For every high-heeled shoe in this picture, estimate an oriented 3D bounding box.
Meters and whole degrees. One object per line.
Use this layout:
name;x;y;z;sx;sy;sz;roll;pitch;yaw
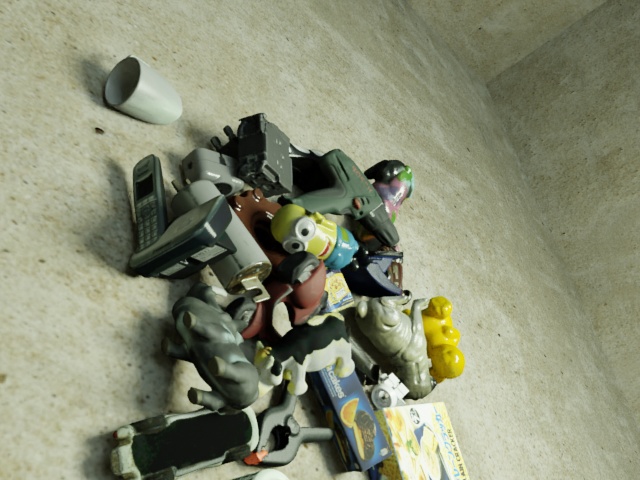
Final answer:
high-heeled shoe;-0.044;-0.130;1.078;0.248;0.086;0.145;44;35;-10

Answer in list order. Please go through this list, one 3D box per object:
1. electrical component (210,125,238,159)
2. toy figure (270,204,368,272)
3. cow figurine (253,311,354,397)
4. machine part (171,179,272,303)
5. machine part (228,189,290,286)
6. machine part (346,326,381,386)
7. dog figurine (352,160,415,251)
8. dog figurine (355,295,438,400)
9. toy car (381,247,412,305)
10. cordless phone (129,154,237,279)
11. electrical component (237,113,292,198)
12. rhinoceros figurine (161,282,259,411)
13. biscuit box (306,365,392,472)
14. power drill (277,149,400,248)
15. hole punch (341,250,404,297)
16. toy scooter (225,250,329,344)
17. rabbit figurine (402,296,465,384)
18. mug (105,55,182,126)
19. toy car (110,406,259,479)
electrical component;-0.156;-0.151;0.956;0.094;0.063;0.021;60;31;1
toy figure;-0.004;0.001;0.912;0.180;0.089;0.082;22;86;-39
cow figurine;-0.036;0.164;0.769;0.167;0.068;0.098;-14;112;-25
machine part;-0.146;-0.005;0.791;0.243;0.079;0.079;50;28;22
machine part;-0.100;0.000;0.910;0.179;0.056;0.179;34;40;-35
machine part;0.056;0.204;0.966;0.138;0.039;0.084;48;28;-13
dog figurine;0.146;-0.068;1.202;0.108;0.191;0.219;45;18;-31
dog figurine;0.140;0.209;1.025;0.172;0.121;0.190;5;71;-25
toy car;0.158;0.063;1.186;0.089;0.053;0.202;46;20;-24
cordless phone;-0.196;-0.049;0.734;0.088;0.147;0.184;20;49;-56
electrical component;-0.092;-0.142;0.948;0.134;0.058;0.115;34;50;-63
rhinoceros figurine;-0.135;0.127;0.687;0.112;0.073;0.190;12;30;-43
biscuit box;0.037;0.257;0.852;0.063;0.059;0.202;-19;75;-26
power drill;0.034;-0.052;1.034;0.207;0.086;0.232;-28;89;-25
hole punch;0.093;0.066;1.057;0.115;0.142;0.092;8;82;-36
toy scooter;-0.049;0.112;0.833;0.184;0.075;0.135;-38;112;-23
rabbit figurine;0.244;0.228;1.117;0.173;0.122;0.162;-117;-169;-62
mug;-0.277;-0.236;0.859;0.107;0.081;0.110;30;35;-55
toy car;-0.153;0.238;0.634;0.201;0.056;0.073;6;64;-50
